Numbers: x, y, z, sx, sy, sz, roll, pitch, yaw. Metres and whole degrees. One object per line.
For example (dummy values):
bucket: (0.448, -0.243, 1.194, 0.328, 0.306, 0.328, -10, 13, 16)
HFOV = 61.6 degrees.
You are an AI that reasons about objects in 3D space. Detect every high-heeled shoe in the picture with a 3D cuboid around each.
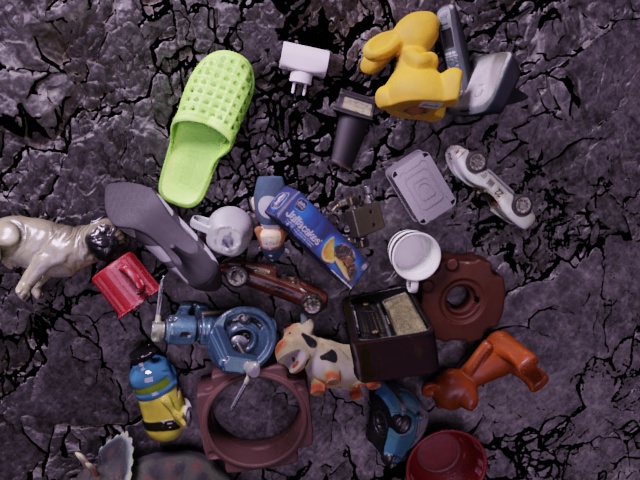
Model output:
high-heeled shoe: (-0.258, -0.007, 0.899, 0.086, 0.145, 0.249, -46, 57, -7)

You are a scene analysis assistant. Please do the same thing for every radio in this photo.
radio: (0.110, 0.151, 0.903, 0.131, 0.230, 0.073, -10, 101, 1)

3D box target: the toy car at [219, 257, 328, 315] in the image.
toy car: (-0.080, 0.074, 0.939, 0.202, 0.089, 0.053, 23, 99, -8)

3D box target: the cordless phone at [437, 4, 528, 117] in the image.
cordless phone: (0.250, -0.295, 0.867, 0.089, 0.147, 0.184, -23, 106, -9)

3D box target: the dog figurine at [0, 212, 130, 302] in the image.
dog figurine: (-0.437, -0.010, 0.893, 0.190, 0.121, 0.172, -37, 106, -12)

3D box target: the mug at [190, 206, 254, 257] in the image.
mug: (-0.164, -0.016, 0.903, 0.109, 0.107, 0.080, 25, 96, -12)

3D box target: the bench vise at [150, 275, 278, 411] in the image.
bench vise: (-0.161, 0.164, 0.883, 0.223, 0.241, 0.128, 17, 96, -25)

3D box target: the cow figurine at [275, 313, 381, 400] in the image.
cow figurine: (0.008, 0.208, 0.957, 0.195, 0.127, 0.085, 19, 129, -34)

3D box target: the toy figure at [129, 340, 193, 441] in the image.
toy figure: (-0.292, 0.274, 0.963, 0.089, 0.082, 0.180, -18, 107, 10)

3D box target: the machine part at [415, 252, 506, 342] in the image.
machine part: (0.257, 0.107, 0.996, 0.179, 0.056, 0.179, -1, 102, -6)

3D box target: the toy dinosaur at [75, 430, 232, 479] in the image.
toy dinosaur: (-0.264, 0.452, 0.987, 0.405, 0.131, 0.192, 3, 101, -12)

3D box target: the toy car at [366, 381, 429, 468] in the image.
toy car: (0.152, 0.340, 1.010, 0.103, 0.109, 0.161, -5, 111, -23)

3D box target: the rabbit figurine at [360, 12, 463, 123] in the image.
rabbit figurine: (0.149, -0.293, 0.893, 0.162, 0.122, 0.173, 5, 87, 3)

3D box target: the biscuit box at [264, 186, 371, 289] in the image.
biscuit box: (-0.002, -0.003, 0.914, 0.059, 0.063, 0.202, -49, 119, -6)

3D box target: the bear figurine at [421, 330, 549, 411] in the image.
bear figurine: (0.298, 0.261, 0.995, 0.196, 0.132, 0.120, -40, 130, -3)

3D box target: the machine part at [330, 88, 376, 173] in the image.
machine part: (0.052, -0.186, 0.928, 0.084, 0.039, 0.138, 9, 98, -16)

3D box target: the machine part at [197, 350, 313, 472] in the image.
machine part: (-0.117, 0.312, 0.984, 0.201, 0.087, 0.201, -7, 103, -5)

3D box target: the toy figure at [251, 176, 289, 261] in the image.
toy figure: (-0.086, -0.034, 0.935, 0.064, 0.058, 0.154, 7, 105, 31)

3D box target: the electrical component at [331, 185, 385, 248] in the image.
electrical component: (0.069, -0.038, 0.956, 0.078, 0.045, 0.102, -29, 107, -28)

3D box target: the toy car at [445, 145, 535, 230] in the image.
toy car: (0.299, -0.095, 0.950, 0.201, 0.073, 0.056, 39, 94, -12)
